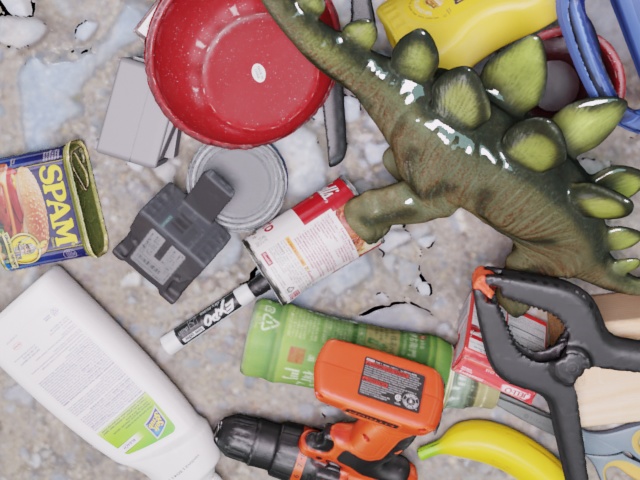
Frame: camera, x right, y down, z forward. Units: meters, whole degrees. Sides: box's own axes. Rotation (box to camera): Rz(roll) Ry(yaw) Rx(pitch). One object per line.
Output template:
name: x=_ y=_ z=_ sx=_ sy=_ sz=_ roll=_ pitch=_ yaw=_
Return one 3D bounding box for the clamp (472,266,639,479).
clamp: x=0.205 y=0.089 z=0.830 sx=0.165 sy=0.036 sz=0.210 roll=-40 pitch=100 yaw=14

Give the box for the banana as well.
banana: x=0.186 y=0.214 z=0.951 sx=0.198 sy=0.037 sz=0.070 roll=33 pitch=117 yaw=-2

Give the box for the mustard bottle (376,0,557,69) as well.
mustard bottle: x=0.146 y=-0.199 z=0.856 sx=0.191 sy=0.096 sz=0.058 roll=-28 pitch=134 yaw=5

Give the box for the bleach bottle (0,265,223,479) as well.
bleach bottle: x=-0.181 y=0.144 z=0.936 sx=0.102 sy=0.068 sz=0.251 roll=-40 pitch=98 yaw=9

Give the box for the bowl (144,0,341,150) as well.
bowl: x=-0.051 y=-0.136 z=0.823 sx=0.162 sy=0.055 sz=0.162 roll=-8 pitch=118 yaw=-15

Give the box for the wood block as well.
wood block: x=0.304 y=0.092 z=0.898 sx=0.206 sy=0.091 sz=0.090 roll=-6 pitch=100 yaw=2

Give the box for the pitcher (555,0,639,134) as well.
pitcher: x=0.286 y=-0.139 z=0.795 sx=0.149 sy=0.144 sz=0.243 roll=-5 pitch=121 yaw=38

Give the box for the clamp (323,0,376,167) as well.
clamp: x=-0.014 y=-0.157 z=0.893 sx=0.120 sy=0.039 sz=0.171 roll=16 pitch=98 yaw=-10

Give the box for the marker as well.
marker: x=-0.087 y=0.062 z=0.940 sx=0.121 sy=0.020 sz=0.020 roll=-33 pitch=97 yaw=6

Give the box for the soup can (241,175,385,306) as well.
soup can: x=-0.006 y=0.001 z=0.895 sx=0.102 sy=0.068 sz=0.068 roll=-33 pitch=97 yaw=-4

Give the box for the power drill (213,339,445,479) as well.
power drill: x=0.012 y=0.154 z=0.885 sx=0.184 sy=0.057 sz=0.188 roll=16 pitch=144 yaw=-5

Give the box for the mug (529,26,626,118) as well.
mug: x=0.192 y=-0.114 z=0.872 sx=0.093 sy=0.081 sz=0.117 roll=0 pitch=99 yaw=1

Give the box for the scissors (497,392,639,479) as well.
scissors: x=0.244 y=0.165 z=0.949 sx=0.201 sy=0.016 sz=0.096 roll=42 pitch=97 yaw=-5

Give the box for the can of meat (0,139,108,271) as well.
can of meat: x=-0.237 y=-0.028 z=0.912 sx=0.084 sy=0.057 sz=0.102 roll=-11 pitch=99 yaw=6

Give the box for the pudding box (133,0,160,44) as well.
pudding box: x=-0.097 y=-0.201 z=0.862 sx=0.039 sy=0.090 sz=0.113 roll=37 pitch=99 yaw=-5

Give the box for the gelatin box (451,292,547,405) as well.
gelatin box: x=0.153 y=0.090 z=0.902 sx=0.073 sy=0.089 sz=0.030 roll=23 pitch=124 yaw=-2

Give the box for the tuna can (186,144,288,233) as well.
tuna can: x=-0.070 y=-0.051 z=0.914 sx=0.086 sy=0.033 sz=0.086 roll=0 pitch=99 yaw=2
